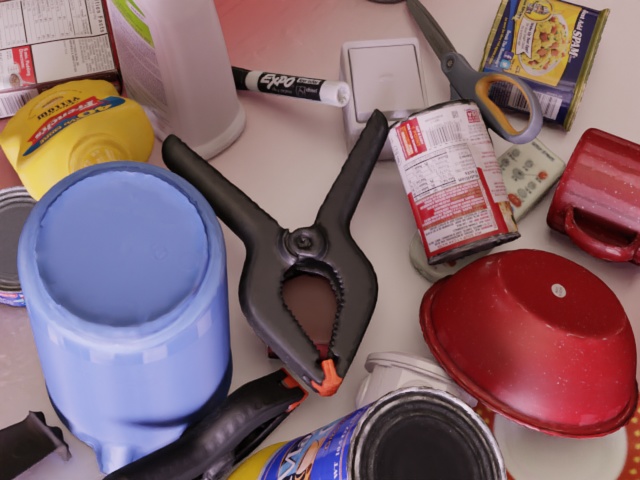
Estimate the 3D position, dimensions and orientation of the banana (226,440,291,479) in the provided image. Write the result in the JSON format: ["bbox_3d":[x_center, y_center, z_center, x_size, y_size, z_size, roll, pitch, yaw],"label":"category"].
[{"bbox_3d":[-0.052,0.199,0.689,0.070,0.037,0.197,21,56,25],"label":"banana"}]

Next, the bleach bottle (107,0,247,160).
[{"bbox_3d":[-0.106,-0.156,0.743,0.068,0.251,0.103,-40,73,-17],"label":"bleach bottle"}]

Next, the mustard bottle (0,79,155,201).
[{"bbox_3d":[-0.166,-0.066,0.745,0.096,0.058,0.192,-29,25,-13],"label":"mustard bottle"}]

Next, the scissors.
[{"bbox_3d":[0.099,-0.116,0.832,0.096,0.016,0.202,-61,40,16],"label":"scissors"}]

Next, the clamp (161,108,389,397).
[{"bbox_3d":[-0.005,0.001,0.734,0.164,0.036,0.210,-15,68,-11],"label":"clamp"}]

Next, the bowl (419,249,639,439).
[{"bbox_3d":[0.151,0.055,0.717,0.162,0.055,0.162,15,34,-10],"label":"bowl"}]

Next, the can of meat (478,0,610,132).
[{"bbox_3d":[0.175,-0.147,0.850,0.084,0.057,0.102,18,67,9],"label":"can of meat"}]

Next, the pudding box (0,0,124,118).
[{"bbox_3d":[-0.221,-0.152,0.857,0.113,0.039,0.090,-11,65,-8],"label":"pudding box"}]

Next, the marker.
[{"bbox_3d":[-0.029,-0.120,0.828,0.121,0.020,0.020,15,63,37],"label":"marker"}]

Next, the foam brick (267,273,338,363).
[{"bbox_3d":[-0.008,0.045,0.764,0.053,0.051,0.078,7,66,0],"label":"foam brick"}]

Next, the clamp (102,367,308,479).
[{"bbox_3d":[-0.082,0.147,0.705,0.171,0.120,0.039,-28,72,-36],"label":"clamp"}]

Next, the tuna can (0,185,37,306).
[{"bbox_3d":[-0.220,0.005,0.788,0.086,0.034,0.086,0,66,-1],"label":"tuna can"}]

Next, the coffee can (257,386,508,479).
[{"bbox_3d":[0.031,0.154,0.642,0.102,0.141,0.103,10,65,-23],"label":"coffee can"}]

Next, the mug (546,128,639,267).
[{"bbox_3d":[0.213,-0.025,0.774,0.081,0.093,0.117,24,46,15],"label":"mug"}]

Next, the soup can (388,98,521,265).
[{"bbox_3d":[0.093,-0.040,0.751,0.068,0.068,0.102,-16,83,-8],"label":"soup can"}]

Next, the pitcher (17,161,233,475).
[{"bbox_3d":[-0.114,0.038,0.660,0.144,0.243,0.149,-32,76,-18],"label":"pitcher"}]
